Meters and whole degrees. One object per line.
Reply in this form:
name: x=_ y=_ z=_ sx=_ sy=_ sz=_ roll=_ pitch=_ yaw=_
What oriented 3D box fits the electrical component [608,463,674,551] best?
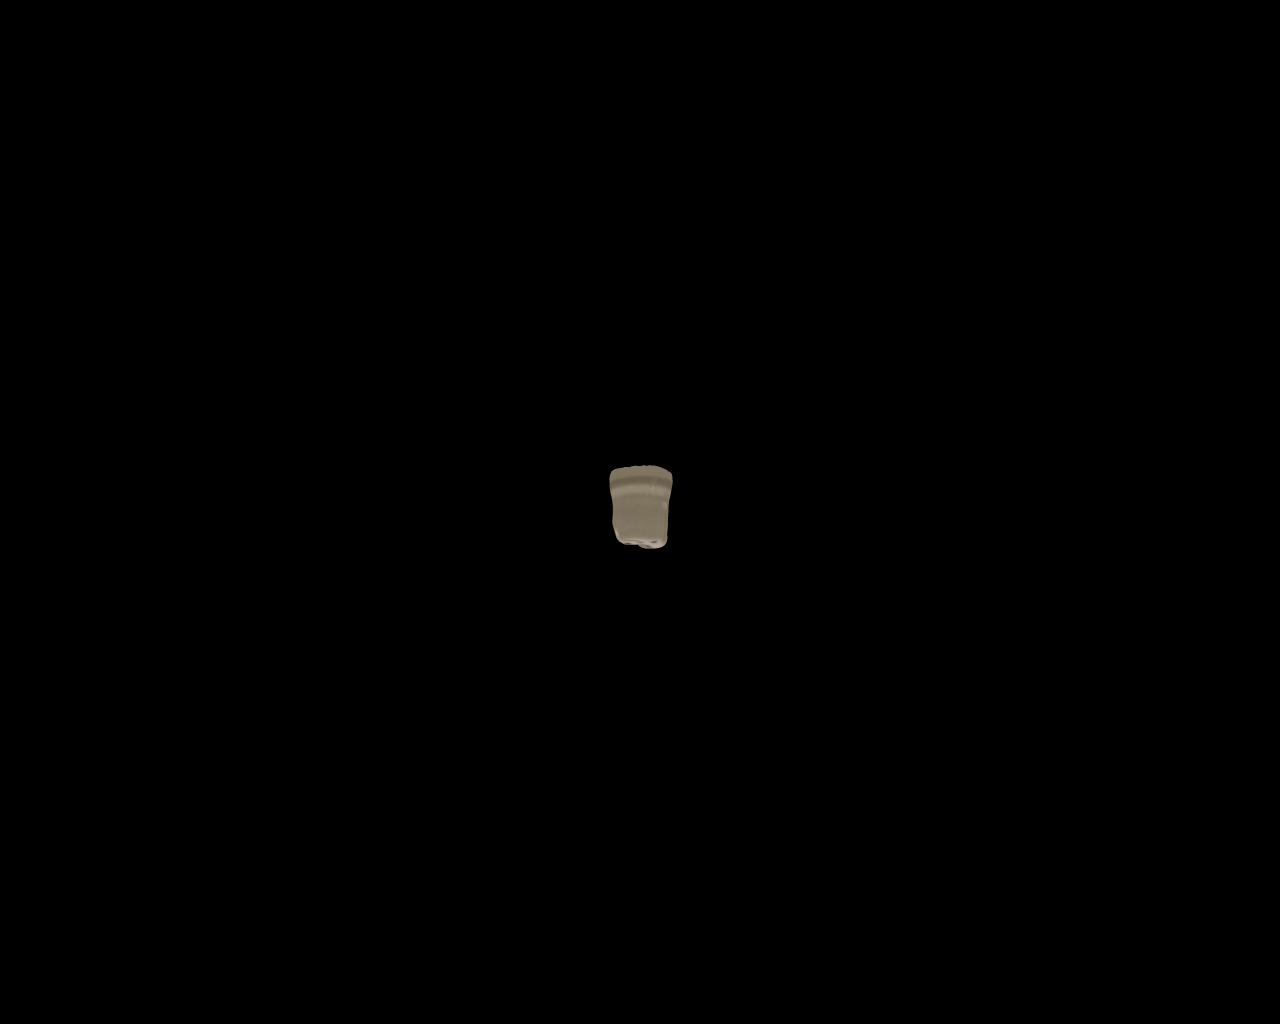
electrical component: x=0.001 y=-0.003 z=0.650 sx=0.040 sy=0.046 sz=0.040 roll=0 pitch=-14 yaw=0
